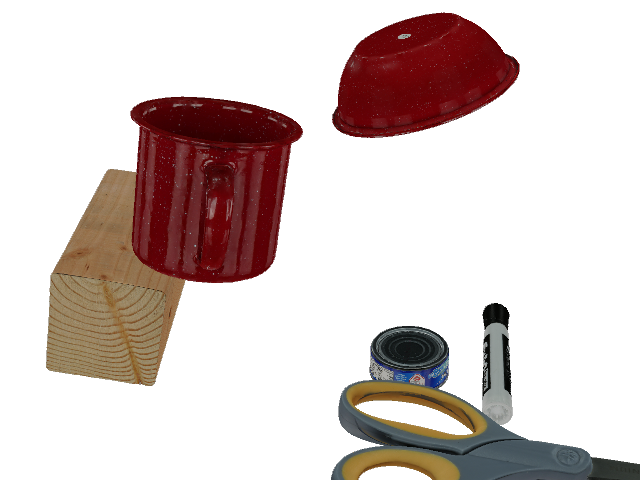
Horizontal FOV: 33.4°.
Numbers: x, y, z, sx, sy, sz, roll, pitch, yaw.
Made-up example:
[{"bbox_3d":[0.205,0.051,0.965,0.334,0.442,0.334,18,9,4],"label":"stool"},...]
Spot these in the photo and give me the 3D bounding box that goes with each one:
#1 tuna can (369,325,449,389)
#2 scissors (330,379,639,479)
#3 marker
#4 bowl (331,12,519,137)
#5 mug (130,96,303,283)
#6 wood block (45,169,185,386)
[{"bbox_3d":[0.096,0.128,1.148,0.086,0.034,0.086,-1,28,0],"label":"tuna can"},{"bbox_3d":[0.092,0.106,0.455,0.202,0.016,0.096,15,33,24],"label":"scissors"},{"bbox_3d":[0.118,0.079,0.717,0.020,0.020,0.121,0,29,9],"label":"marker"},{"bbox_3d":[0.079,-0.145,0.882,0.162,0.055,0.162,-17,25,8],"label":"bowl"},{"bbox_3d":[-0.059,-0.024,0.578,0.093,0.081,0.117,3,21,-13],"label":"mug"},{"bbox_3d":[-0.164,0.024,0.916,0.090,0.091,0.206,10,26,-3],"label":"wood block"}]
